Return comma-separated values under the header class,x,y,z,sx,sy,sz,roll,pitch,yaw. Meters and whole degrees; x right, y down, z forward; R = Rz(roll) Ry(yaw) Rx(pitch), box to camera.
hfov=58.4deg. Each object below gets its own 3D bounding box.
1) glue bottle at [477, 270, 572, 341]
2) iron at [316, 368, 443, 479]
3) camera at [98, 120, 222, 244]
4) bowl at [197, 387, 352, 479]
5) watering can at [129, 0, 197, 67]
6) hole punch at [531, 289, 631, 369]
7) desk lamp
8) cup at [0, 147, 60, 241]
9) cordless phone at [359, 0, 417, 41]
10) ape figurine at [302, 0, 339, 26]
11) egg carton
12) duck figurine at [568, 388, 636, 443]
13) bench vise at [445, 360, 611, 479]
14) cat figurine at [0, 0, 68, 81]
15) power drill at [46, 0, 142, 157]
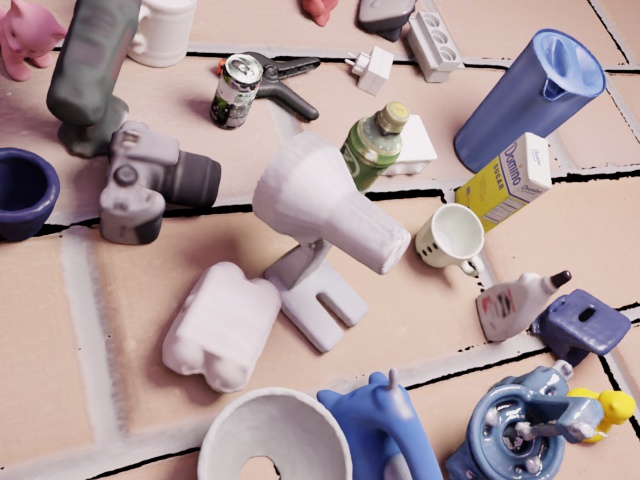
class,x,y,z,sx,sy,sz,roll,pitch,yaw
glue bottle,0.286,0.081,0.799,0.037,0.173,0.078,0,63,-24
iron,0.094,0.267,0.626,0.119,0.141,0.258,-12,68,-29
camera,-0.194,-0.073,0.710,0.137,0.100,0.143,10,59,-19
bowl,-0.054,0.248,0.611,0.168,0.074,0.167,11,59,-19
watering can,-0.219,-0.350,0.796,0.101,0.193,0.173,10,59,-19
hole punch,0.397,0.128,0.873,0.109,0.091,0.101,-29,77,-34
desk lamp,0.006,0.002,0.690,0.203,0.213,0.118,46,55,5
cup,-0.347,-0.048,0.630,0.118,0.094,0.092,36,54,-2
cordless phone,0.150,-0.474,1.039,0.094,0.185,0.147,19,57,-14
ape figurine,0.011,-0.441,1.015,0.078,0.092,0.076,-27,76,-33
egg carton,-0.112,0.099,0.670,0.107,0.069,0.150,27,55,-8
duck figurine,0.399,0.242,0.814,0.105,0.086,0.077,-3,64,-26
bench vise,0.258,0.202,0.689,0.121,0.219,0.208,35,54,-3
cat figurine,-0.382,-0.272,0.725,0.128,0.117,0.067,39,54,0
power drill,-0.265,-0.208,0.687,0.076,0.208,0.229,15,58,-16
